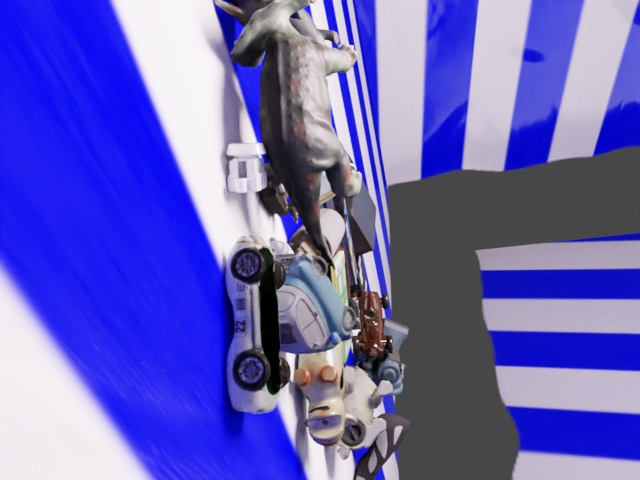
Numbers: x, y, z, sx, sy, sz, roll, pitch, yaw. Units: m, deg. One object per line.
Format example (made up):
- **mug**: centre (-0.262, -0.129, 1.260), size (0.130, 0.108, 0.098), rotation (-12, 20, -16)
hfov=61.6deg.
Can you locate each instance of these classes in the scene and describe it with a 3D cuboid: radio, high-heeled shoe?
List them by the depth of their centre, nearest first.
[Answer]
- **high-heeled shoe**: centre (0.145, 0.511, 1.202), size (0.086, 0.145, 0.248), rotation (-18, 99, -77)
- **radio**: centre (0.082, -0.064, 1.335), size (0.131, 0.073, 0.230), rotation (59, 23, -27)

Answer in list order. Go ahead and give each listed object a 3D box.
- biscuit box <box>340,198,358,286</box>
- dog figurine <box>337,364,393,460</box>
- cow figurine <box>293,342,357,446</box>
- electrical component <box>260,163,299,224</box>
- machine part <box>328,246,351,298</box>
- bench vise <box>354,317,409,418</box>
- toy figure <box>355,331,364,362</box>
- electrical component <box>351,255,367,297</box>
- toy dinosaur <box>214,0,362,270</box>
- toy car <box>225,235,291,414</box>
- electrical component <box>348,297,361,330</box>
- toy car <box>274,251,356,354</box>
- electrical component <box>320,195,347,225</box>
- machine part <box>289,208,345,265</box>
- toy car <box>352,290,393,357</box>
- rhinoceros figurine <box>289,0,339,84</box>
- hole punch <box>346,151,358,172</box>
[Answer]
- **biscuit box**: centre (0.037, 0.002, 1.175), size (0.059, 0.063, 0.202), rotation (-73, 155, -64)
- **dog figurine**: centre (0.062, 0.334, 1.062), size (0.172, 0.121, 0.190), rotation (-58, 175, -16)
- **cow figurine**: centre (0.005, 0.227, 0.854), size (0.127, 0.086, 0.195), rotation (68, 15, -49)
- **electrical component**: centre (-0.059, -0.070, 0.796), size (0.102, 0.045, 0.078), rotation (65, 23, -56)
- **machine part**: centre (0.024, 0.095, 1.078), size (0.179, 0.056, 0.179), rotation (-6, 90, -79)
- **bench vise**: centre (0.130, 0.310, 1.266), size (0.224, 0.129, 0.240), rotation (-111, -138, -70)
- **toy figure**: centre (0.128, 0.324, 1.395), size (0.082, 0.089, 0.180), rotation (30, 44, -61)
- **electrical component**: centre (0.081, 0.092, 1.347), size (0.115, 0.058, 0.134), rotation (-82, 161, -57)
- **toy dinosaur**: centre (-0.032, -0.163, 0.701), size (0.192, 0.131, 0.404), rotation (2, 77, -57)
- **toy car**: centre (-0.073, 0.093, 0.614), size (0.073, 0.056, 0.201), rotation (37, 46, -66)
- **electrical component**: centre (0.067, 0.144, 1.056), size (0.094, 0.021, 0.063), rotation (74, 11, -81)
- **toy car**: centre (-0.026, 0.100, 0.730), size (0.103, 0.109, 0.161), rotation (-56, 132, -46)
- **electrical component**: centre (0.012, -0.088, 1.075), size (0.048, 0.075, 0.119), rotation (-74, 159, -63)
- **machine part**: centre (-0.002, -0.003, 0.952), size (0.243, 0.079, 0.079), rotation (-60, 142, -73)
- **toy car**: centre (0.115, 0.179, 1.211), size (0.202, 0.089, 0.053), rotation (-85, 173, -52)
- **rhinoceros figurine**: centre (-0.030, -0.345, 0.959), size (0.190, 0.112, 0.073), rotation (58, 42, -38)
- **hole punch**: centre (0.026, -0.168, 1.167), size (0.142, 0.092, 0.115), rotation (-62, 140, -64)
